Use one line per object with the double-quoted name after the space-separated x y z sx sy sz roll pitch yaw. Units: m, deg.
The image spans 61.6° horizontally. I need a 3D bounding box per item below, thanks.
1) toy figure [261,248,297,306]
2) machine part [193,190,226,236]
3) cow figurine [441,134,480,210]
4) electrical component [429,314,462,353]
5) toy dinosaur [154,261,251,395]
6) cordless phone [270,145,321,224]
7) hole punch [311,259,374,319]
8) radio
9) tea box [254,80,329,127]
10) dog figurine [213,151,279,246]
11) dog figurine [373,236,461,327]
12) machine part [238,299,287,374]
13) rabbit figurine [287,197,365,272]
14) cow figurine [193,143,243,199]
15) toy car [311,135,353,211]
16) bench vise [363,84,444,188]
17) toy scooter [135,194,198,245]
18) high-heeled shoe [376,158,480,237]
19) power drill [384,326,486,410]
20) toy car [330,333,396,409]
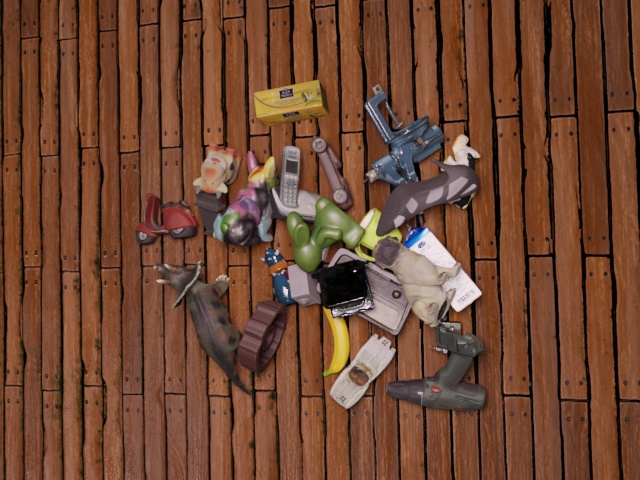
-0.102 0.092 1.367 0.064 0.057 0.154 -20 80 4 "toy figure"
-0.278 -0.066 1.372 0.084 0.039 0.138 13 135 13 "machine part"
0.338 -0.162 1.281 0.098 0.068 0.167 21 96 6 "cow figurine"
0.302 0.226 1.288 0.078 0.045 0.102 5 90 13 "electrical component"
-0.267 0.208 1.328 0.131 0.192 0.405 -30 82 11 "toy dinosaur"
-0.048 -0.133 1.323 0.146 0.089 0.184 5 89 -32 "cordless phone"
0.062 0.116 1.255 0.142 0.092 0.116 -17 54 13 "hole punch"
0.120 0.120 1.313 0.230 0.073 0.131 28 94 10 "radio"
-0.070 -0.341 1.353 0.170 0.098 0.068 -7 87 13 "tea box"
-0.173 -0.106 1.330 0.109 0.191 0.219 16 105 30 "dog figurine"
0.203 0.094 1.227 0.191 0.121 0.172 21 104 31 "dog figurine"
-0.139 0.233 1.310 0.056 0.179 0.179 18 92 15 "machine part"
-0.003 -0.004 1.249 0.159 0.121 0.170 36 94 -31 "rabbit figurine"
-0.254 -0.170 1.335 0.085 0.195 0.127 12 95 0 "cow figurine"
0.032 -0.169 1.332 0.053 0.089 0.202 -22 83 10 "toy car"
0.172 -0.248 1.280 0.224 0.129 0.240 -31 101 1 "bench vise"
-0.412 -0.063 1.426 0.184 0.075 0.135 -7 86 16 "toy scooter"
0.248 -0.081 1.239 0.145 0.086 0.248 30 111 -25 "high-heeled shoe"
0.279 0.306 1.245 0.232 0.086 0.207 12 112 6 "power drill"
0.105 0.321 1.319 0.073 0.056 0.201 39 96 10 "toy car"
